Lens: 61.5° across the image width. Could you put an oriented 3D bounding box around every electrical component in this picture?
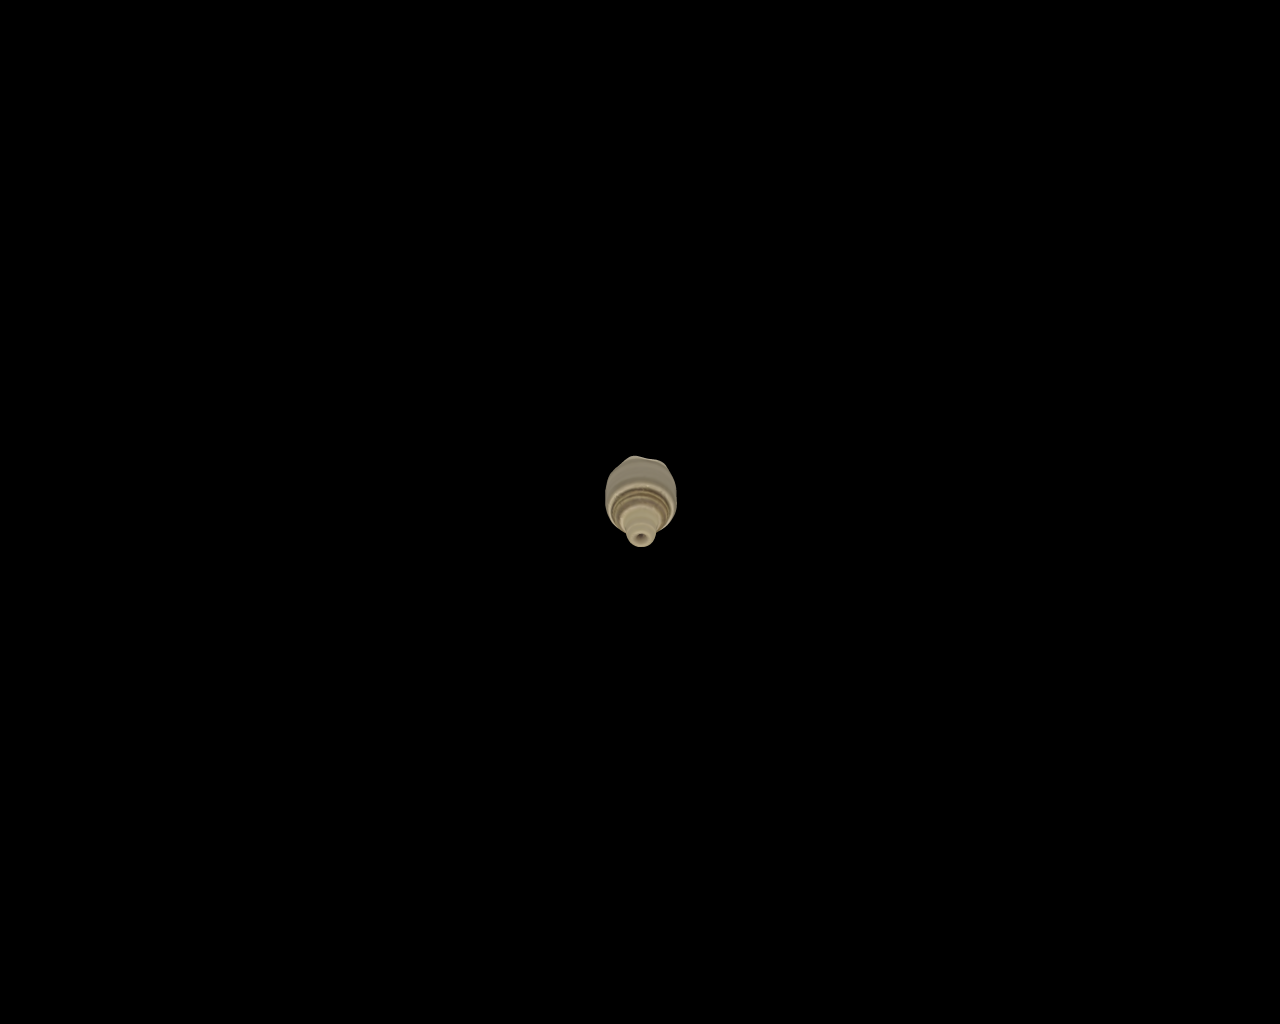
[{"bbox_3d":[0.001,-0.003,0.650,0.043,0.043,0.062,0,38,0],"label":"electrical component"}]
